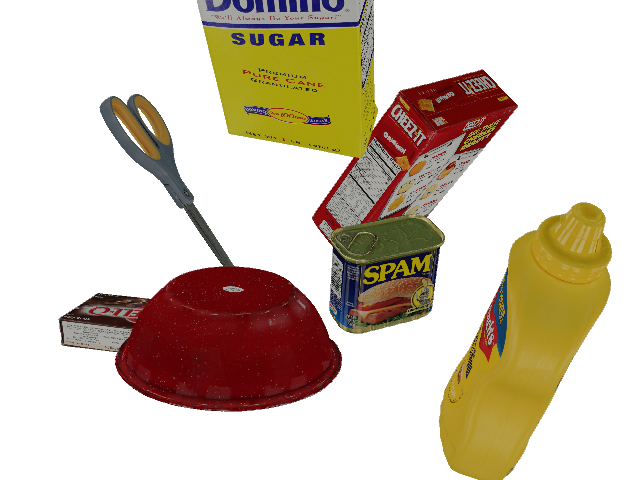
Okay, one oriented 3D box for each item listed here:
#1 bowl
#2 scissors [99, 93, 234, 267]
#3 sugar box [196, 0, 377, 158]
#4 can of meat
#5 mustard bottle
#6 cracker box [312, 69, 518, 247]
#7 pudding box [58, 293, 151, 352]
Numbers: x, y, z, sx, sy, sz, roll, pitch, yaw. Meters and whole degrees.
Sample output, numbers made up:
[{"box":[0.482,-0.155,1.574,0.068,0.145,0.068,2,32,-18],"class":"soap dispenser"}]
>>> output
[{"box":[-0.063,0.059,0.754,0.162,0.055,0.162,2,19,-1],"class":"bowl"},{"box":[-0.128,-0.055,0.970,0.016,0.201,0.096,-30,25,19],"class":"scissors"},{"box":[-0.017,-0.116,0.609,0.093,0.048,0.176,10,-23,10],"class":"sugar box"},{"box":[0.058,0.031,0.978,0.102,0.084,0.057,-11,35,-21],"class":"can of meat"},{"box":[0.121,0.052,0.618,0.058,0.192,0.096,19,45,3],"class":"mustard bottle"},{"box":[0.104,-0.090,1.224,0.163,0.072,0.214,-22,-24,-45],"class":"cracker box"},{"box":[-0.229,0.096,1.228,0.114,0.039,0.090,3,16,18],"class":"pudding box"}]
